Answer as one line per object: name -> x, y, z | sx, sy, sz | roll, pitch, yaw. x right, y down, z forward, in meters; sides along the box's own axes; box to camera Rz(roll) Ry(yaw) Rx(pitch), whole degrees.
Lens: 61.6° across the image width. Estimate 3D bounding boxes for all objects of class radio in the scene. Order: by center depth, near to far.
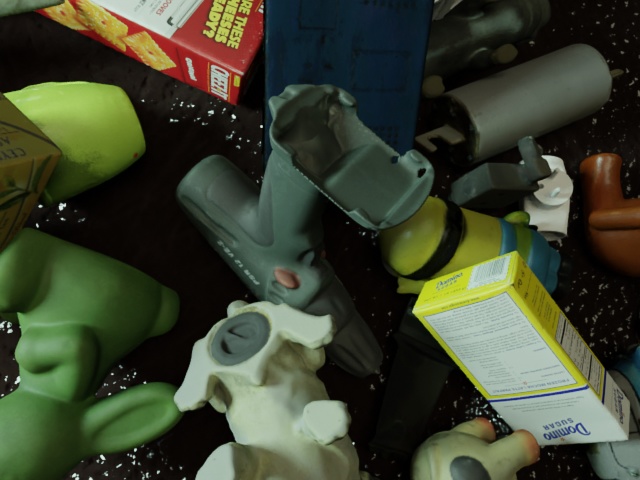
radio -> 0.017, -0.149, 0.445 | 0.131, 0.073, 0.229 | -1, 118, -8

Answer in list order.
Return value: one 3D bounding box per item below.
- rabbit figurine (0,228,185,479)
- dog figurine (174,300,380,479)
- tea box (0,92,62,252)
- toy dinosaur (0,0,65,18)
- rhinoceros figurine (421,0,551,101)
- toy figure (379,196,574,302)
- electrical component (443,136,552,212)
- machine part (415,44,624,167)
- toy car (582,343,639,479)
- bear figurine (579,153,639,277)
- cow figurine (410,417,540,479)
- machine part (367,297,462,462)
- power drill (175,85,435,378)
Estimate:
rabbit figurine -> -0.185, 0.102, 0.395 | 0.159, 0.121, 0.170 | 26, 66, -23
dog figurine -> -0.015, 0.153, 0.422 | 0.121, 0.190, 0.172 | -18, 42, 8
tea box -> -0.265, -0.014, 0.367 | 0.068, 0.169, 0.098 | 45, 29, 1
toy dinosaur -> -0.406, -0.102, 0.401 | 0.192, 0.131, 0.405 | 39, 67, 0
rhinoceros figurine -> 0.146, -0.197, 0.534 | 0.190, 0.112, 0.073 | -28, 99, -5
toy figure -> 0.141, 0.008, 0.488 | 0.180, 0.089, 0.082 | 15, 51, -4
electrical component -> 0.165, -0.057, 0.508 | 0.078, 0.102, 0.045 | -2, 74, -21
machine part -> 0.201, -0.137, 0.542 | 0.243, 0.079, 0.079 | -24, 82, -14
toy car -> 0.288, 0.171, 0.475 | 0.103, 0.109, 0.161 | -12, 70, 4
bear figurine -> 0.330, -0.034, 0.480 | 0.120, 0.196, 0.132 | 17, 73, -4
cow figurine -> 0.107, 0.249, 0.421 | 0.127, 0.085, 0.194 | -3, 91, -24
machine part -> 0.084, 0.128, 0.476 | 0.084, 0.039, 0.139 | 32, 72, -12
power drill -> -0.001, -0.001, 0.406 | 0.232, 0.207, 0.086 | 43, 61, 3
